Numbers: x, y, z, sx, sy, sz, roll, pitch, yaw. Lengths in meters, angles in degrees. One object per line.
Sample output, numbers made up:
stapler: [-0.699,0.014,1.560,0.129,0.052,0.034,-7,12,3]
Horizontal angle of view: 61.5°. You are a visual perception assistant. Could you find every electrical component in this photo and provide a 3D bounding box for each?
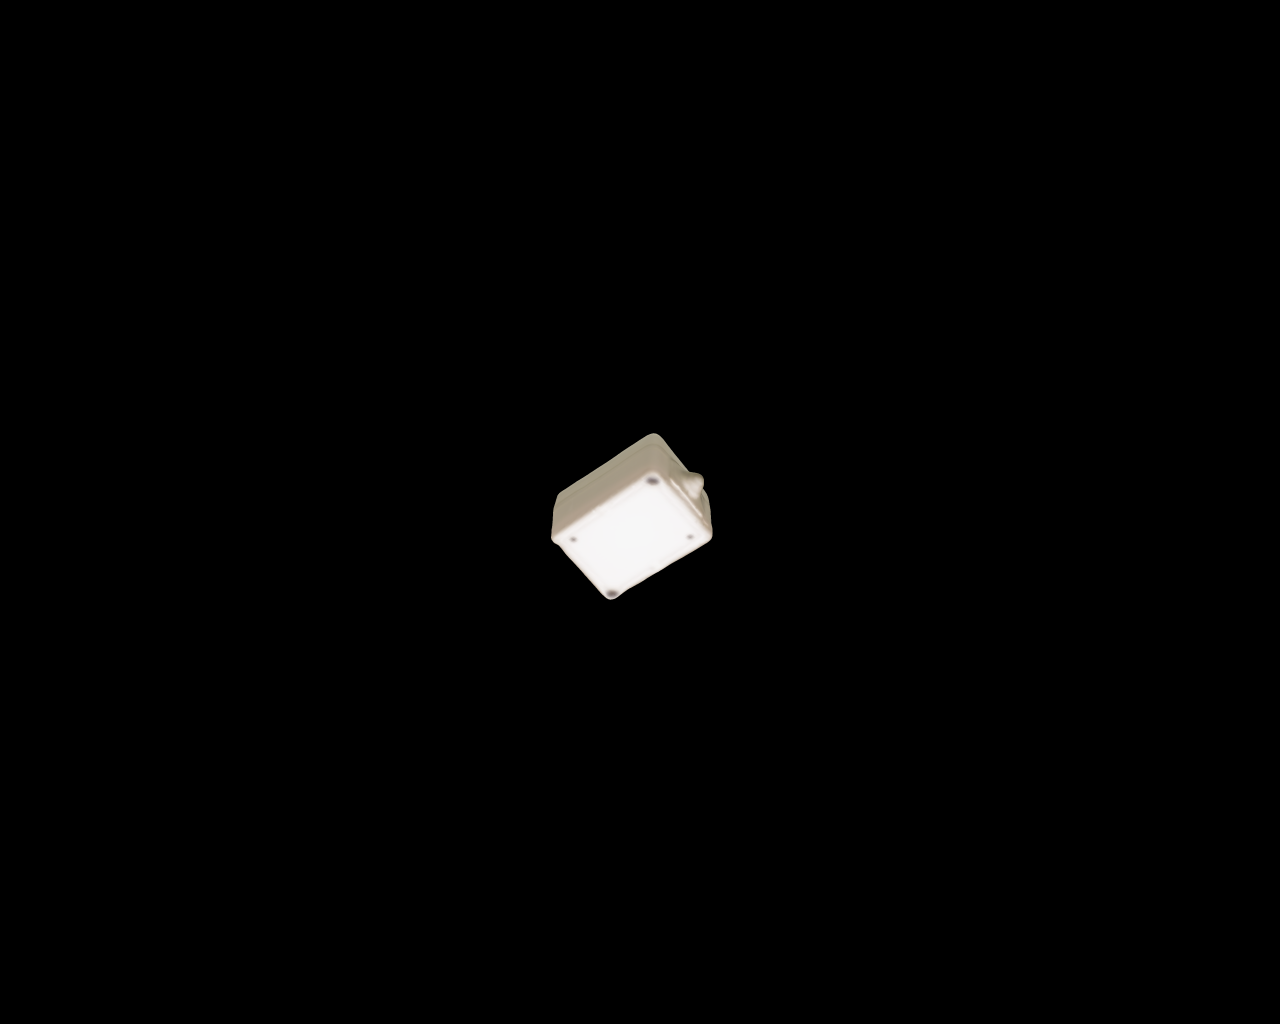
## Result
electrical component: [0.001,-0.003,0.650,0.096,0.061,0.061,-32,26,18]
